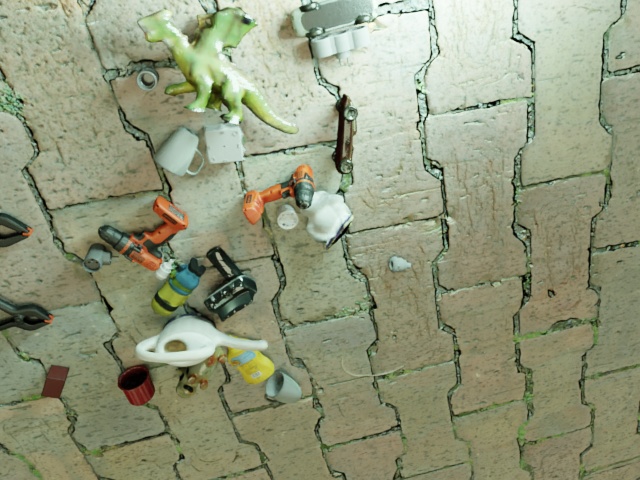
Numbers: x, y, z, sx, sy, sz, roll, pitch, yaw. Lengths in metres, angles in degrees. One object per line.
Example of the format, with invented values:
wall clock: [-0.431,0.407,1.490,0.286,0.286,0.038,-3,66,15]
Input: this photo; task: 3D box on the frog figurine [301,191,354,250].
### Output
frog figurine: [0.004,-0.070,1.386,0.160,0.124,0.135,41,118,11]

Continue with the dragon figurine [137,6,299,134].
dragon figurine: [-0.208,-0.400,1.168,0.409,0.124,0.240,10,107,-26]

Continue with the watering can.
watering can: [-0.323,0.278,1.419,0.348,0.226,0.103,-3,101,-9]
